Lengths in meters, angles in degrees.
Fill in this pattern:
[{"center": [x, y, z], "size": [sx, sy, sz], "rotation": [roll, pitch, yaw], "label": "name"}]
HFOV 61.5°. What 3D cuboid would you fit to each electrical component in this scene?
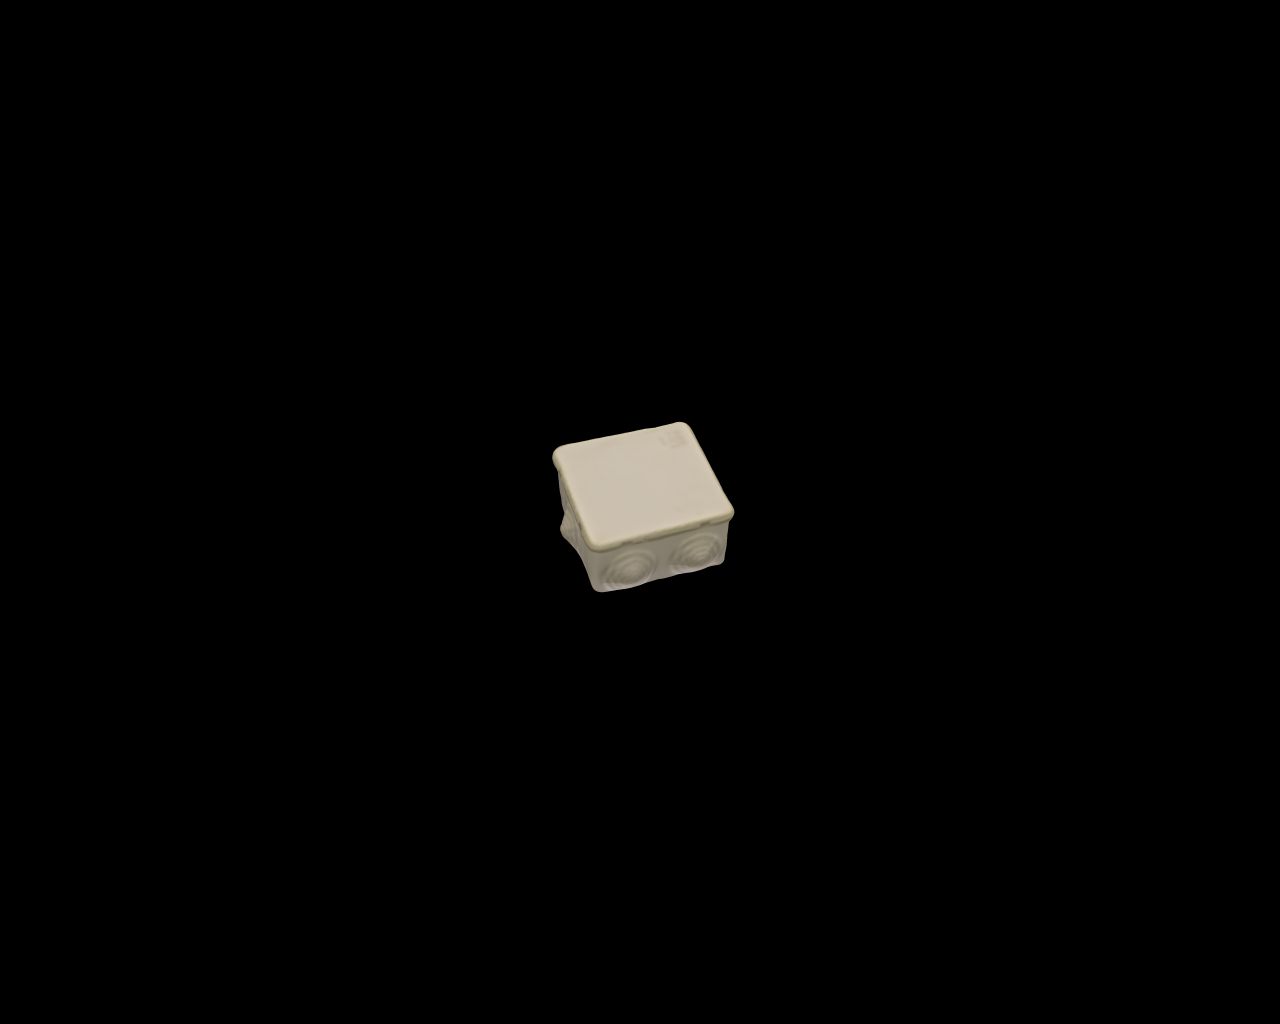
[{"center": [0.001, -0.003, 0.650], "size": [0.100, 0.048, 0.100], "rotation": [-13, 47, -12], "label": "electrical component"}]
